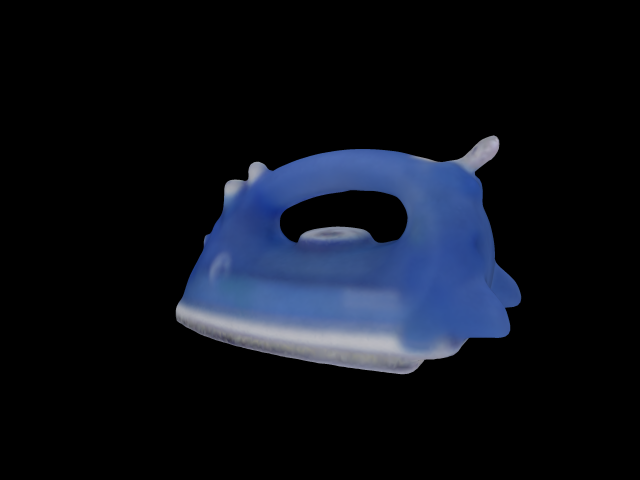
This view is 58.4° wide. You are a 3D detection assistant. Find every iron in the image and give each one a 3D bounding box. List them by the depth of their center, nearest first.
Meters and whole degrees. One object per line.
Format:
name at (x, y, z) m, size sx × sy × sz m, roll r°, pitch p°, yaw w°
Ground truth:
iron at (0.004, 0.001, 0.400) m, size 0.257 × 0.141 × 0.119 m, roll 3°, pitch 7°, yaw 22°
